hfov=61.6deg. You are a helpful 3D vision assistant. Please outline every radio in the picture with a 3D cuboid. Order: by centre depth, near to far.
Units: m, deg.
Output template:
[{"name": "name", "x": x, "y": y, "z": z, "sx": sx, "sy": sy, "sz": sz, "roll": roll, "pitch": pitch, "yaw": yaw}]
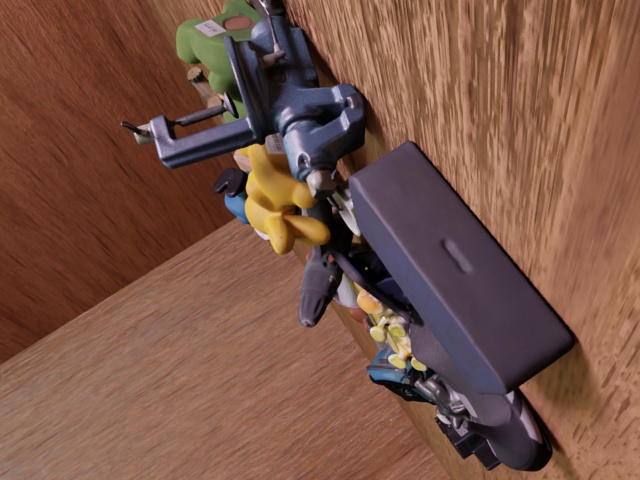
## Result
[{"name": "radio", "x": 0.119, "y": 0.031, "z": 0.508, "sx": 0.230, "sy": 0.073, "sz": 0.131, "roll": 57, "pitch": 175, "yaw": 20}]

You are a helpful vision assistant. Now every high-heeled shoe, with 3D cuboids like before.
[{"name": "high-heeled shoe", "x": 0.206, "y": 0.168, "z": 0.689, "sx": 0.145, "sy": 0.086, "sz": 0.249, "roll": 22, "pitch": -145, "yaw": -26}]

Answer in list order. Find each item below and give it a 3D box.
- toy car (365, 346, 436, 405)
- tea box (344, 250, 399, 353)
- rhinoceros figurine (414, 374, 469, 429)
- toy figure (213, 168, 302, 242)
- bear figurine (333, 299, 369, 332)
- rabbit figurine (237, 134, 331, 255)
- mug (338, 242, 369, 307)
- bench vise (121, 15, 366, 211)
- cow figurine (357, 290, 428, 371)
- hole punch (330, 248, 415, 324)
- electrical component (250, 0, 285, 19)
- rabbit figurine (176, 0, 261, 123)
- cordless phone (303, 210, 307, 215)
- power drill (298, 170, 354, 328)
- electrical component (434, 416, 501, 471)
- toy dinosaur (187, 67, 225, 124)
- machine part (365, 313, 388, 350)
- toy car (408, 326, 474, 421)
[{"name": "toy car", "x": 0.171, "y": 0.238, "z": 1.002, "sx": 0.161, "sy": 0.103, "sz": 0.109, "roll": 35, "pitch": 152, "yaw": -31}, {"name": "tea box", "x": 0.117, "y": 0.112, "z": 0.944, "sx": 0.169, "sy": 0.068, "sz": 0.098, "roll": 61, "pitch": 171, "yaw": -23}, {"name": "rhinoceros figurine", "x": 0.220, "y": 0.253, "z": 0.884, "sx": 0.112, "sy": 0.073, "sz": 0.190, "roll": 44, "pitch": 168, "yaw": 17}, {"name": "toy figure", "x": -0.091, "y": -0.057, "z": 0.866, "sx": 0.082, "sy": 0.089, "sz": 0.180, "roll": 51, "pitch": -177, "yaw": 37}, {"name": "bear figurine", "x": 0.068, "y": 0.106, "z": 1.209, "sx": 0.196, "sy": 0.120, "sz": 0.131, "roll": 32, "pitch": 126, "yaw": 6}, {"name": "rabbit figurine", "x": -0.046, "y": -0.060, "z": 0.724, "sx": 0.162, "sy": 0.122, "sz": 0.173, "roll": 63, "pitch": 144, "yaw": 16}, {"name": "mug", "x": 0.062, "y": 0.058, "z": 1.022, "sx": 0.110, "sy": 0.081, "sz": 0.107, "roll": 15, "pitch": 121, "yaw": 50}, {"name": "bench vise", "x": -0.078, "y": -0.125, "z": 0.580, "sx": 0.129, "sy": 0.241, "sz": 0.223, "roll": 79, "pitch": 174, "yaw": -83}, {"name": "cow figurine", "x": 0.127, "y": 0.121, "z": 0.855, "sx": 0.068, "sy": 0.098, "sz": 0.167, "roll": -10, "pitch": 123, "yaw": 42}, {"name": "hole punch", "x": 0.092, "y": 0.034, "z": 0.737, "sx": 0.115, "sy": 0.092, "sz": 0.142, "roll": 42, "pitch": -179, "yaw": -28}, {"name": "electrical component", "x": -0.066, "y": -0.279, "z": 0.622, "sx": 0.063, "sy": 0.021, "sz": 0.094, "roll": 58, "pitch": 175, "yaw": -2}, {"name": "rabbit figurine", "x": -0.094, "y": -0.219, "z": 0.745, "sx": 0.159, "sy": 0.121, "sz": 0.170, "roll": 31, "pitch": 148, "yaw": 24}, {"name": "cordless phone", "x": -0.065, "y": -0.106, "z": 1.188, "sx": 0.146, "sy": 0.089, "sz": 0.184, "roll": 59, "pitch": 174, "yaw": -15}, {"name": "power drill", "x": -0.002, "y": -0.003, "z": 0.875, "sx": 0.232, "sy": 0.086, "sz": 0.207, "roll": -63, "pitch": -38, "yaw": -48}, {"name": "electrical component", "x": 0.263, "y": 0.341, "z": 0.935, "sx": 0.047, "sy": 0.075, "sz": 0.119, "roll": 60, "pitch": 178, "yaw": -26}, {"name": "toy dinosaur", "x": -0.188, "y": -0.298, "z": 1.145, "sx": 0.198, "sy": 0.105, "sz": 0.472, "roll": 58, "pitch": -175, "yaw": -46}, {"name": "machine part", "x": 0.152, "y": 0.201, "z": 1.098, "sx": 0.079, "sy": 0.079, "sz": 0.242, "roll": 50, "pitch": 171, "yaw": 52}, {"name": "toy car", "x": 0.196, "y": 0.183, "z": 0.761, "sx": 0.202, "sy": 0.053, "sz": 0.089, "roll": 56, "pitch": -165, "yaw": 24}]
